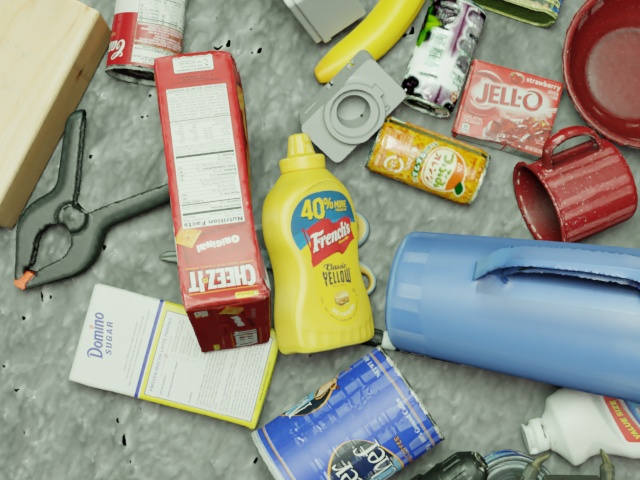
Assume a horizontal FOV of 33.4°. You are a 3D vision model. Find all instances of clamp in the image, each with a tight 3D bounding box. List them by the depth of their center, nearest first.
[{"bbox_3d":[-0.214,-0.020,0.981,0.120,0.039,0.171,30,93,4],"label":"clamp"}]

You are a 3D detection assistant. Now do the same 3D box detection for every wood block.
[{"bbox_3d":[-0.277,-0.123,0.958,0.090,0.091,0.206,27,86,-1],"label":"wood block"}]

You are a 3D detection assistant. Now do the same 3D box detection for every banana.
[{"bbox_3d":[0.063,-0.227,1.003,0.070,0.037,0.198,22,85,17],"label":"banana"}]

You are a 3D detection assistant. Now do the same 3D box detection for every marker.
[{"bbox_3d":[0.089,0.099,0.994,0.121,0.020,0.020,11,87,-2],"label":"marker"}]

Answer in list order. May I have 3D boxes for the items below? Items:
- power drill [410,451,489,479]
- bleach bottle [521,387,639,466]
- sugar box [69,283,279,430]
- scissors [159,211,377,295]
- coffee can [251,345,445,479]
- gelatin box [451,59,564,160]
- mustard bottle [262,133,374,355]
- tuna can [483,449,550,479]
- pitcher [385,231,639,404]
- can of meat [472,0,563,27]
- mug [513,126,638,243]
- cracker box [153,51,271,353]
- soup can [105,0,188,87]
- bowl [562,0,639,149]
[{"bbox_3d":[0.119,0.301,0.950,0.185,0.057,0.187,-41,87,16],"label":"power drill"},{"bbox_3d":[0.311,0.160,0.978,0.251,0.068,0.102,-14,88,0],"label":"bleach bottle"},{"bbox_3d":[-0.130,0.105,0.974,0.176,0.048,0.093,15,85,2],"label":"sugar box"},{"bbox_3d":[-0.040,0.001,0.996,0.201,0.016,0.096,17,85,-1],"label":"scissors"},{"bbox_3d":[0.024,0.175,0.946,0.140,0.103,0.103,-34,89,-3],"label":"coffee can"},{"bbox_3d":[0.175,-0.122,1.002,0.089,0.030,0.073,16,87,-2],"label":"gelatin box"},{"bbox_3d":[-0.006,0.001,0.946,0.096,0.058,0.191,-7,87,-42],"label":"mustard bottle"},{"bbox_3d":[0.175,0.238,0.983,0.086,0.034,0.086,0,87,-2],"label":"tuna can"},{"bbox_3d":[0.182,0.054,0.912,0.243,0.144,0.149,8,110,18],"label":"pitcher"},{"bbox_3d":[0.185,-0.256,0.996,0.102,0.057,0.084,18,89,-1],"label":"can of meat"},{"bbox_3d":[0.231,-0.052,0.965,0.081,0.093,0.117,-22,124,-8],"label":"mug"},{"bbox_3d":[-0.087,-0.028,0.900,0.072,0.164,0.214,-8,73,-4],"label":"cracker box"},{"bbox_3d":[-0.155,-0.198,0.976,0.068,0.068,0.102,8,86,-2],"label":"soup can"},{"bbox_3d":[0.299,-0.161,0.995,0.162,0.055,0.162,0,87,-2],"label":"bowl"}]
